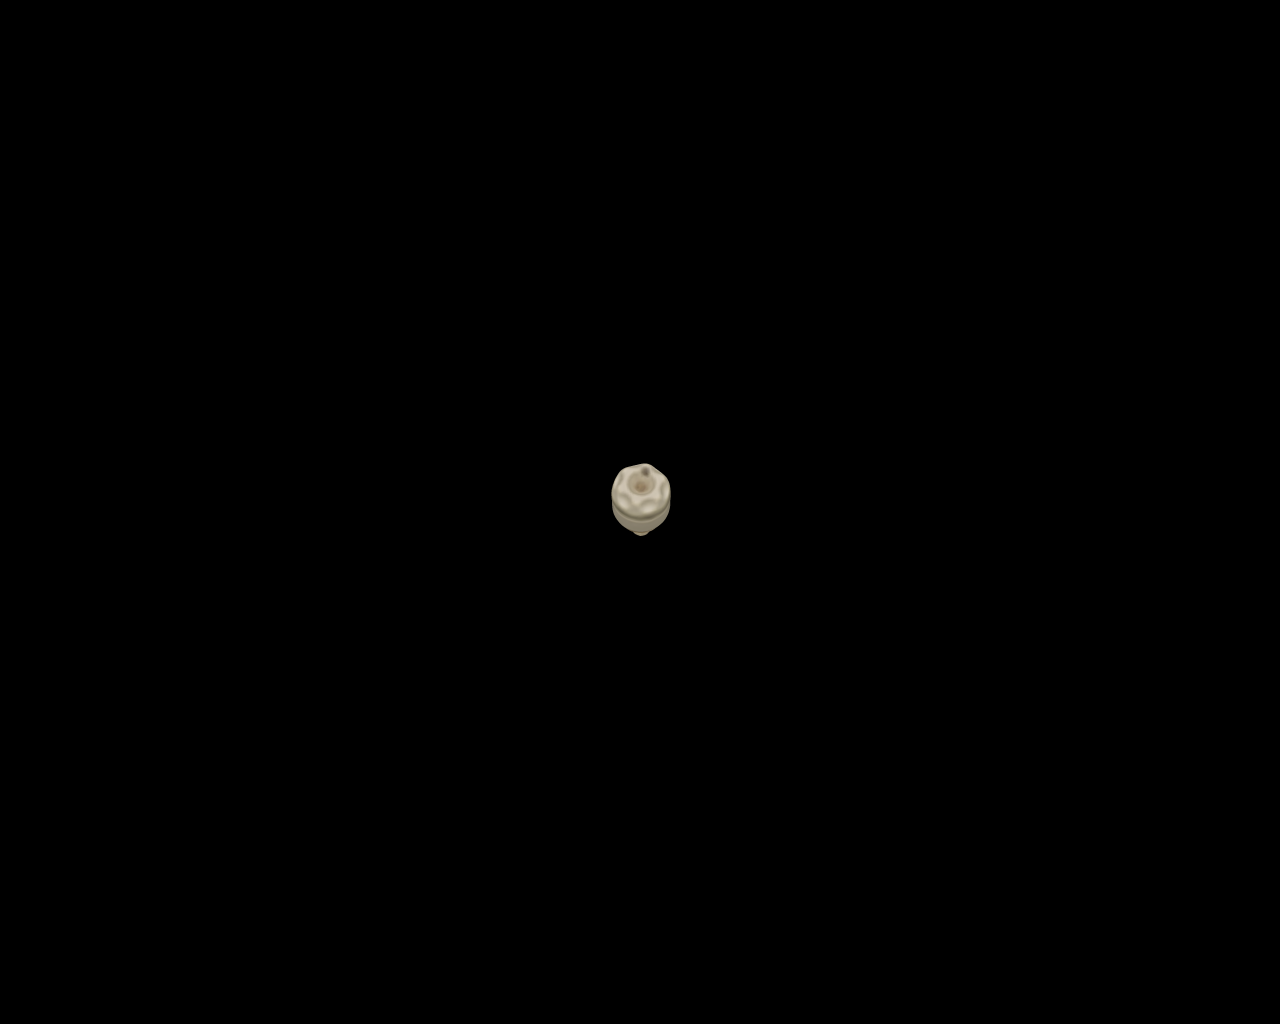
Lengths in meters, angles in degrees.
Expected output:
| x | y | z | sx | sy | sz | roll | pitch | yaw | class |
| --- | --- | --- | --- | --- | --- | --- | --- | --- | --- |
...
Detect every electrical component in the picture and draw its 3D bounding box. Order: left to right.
| x | y | z | sx | sy | sz | roll | pitch | yaw | class |
| --- | --- | --- | --- | --- | --- | --- | --- | --- | --- |
| 0.001 | -0.003 | 0.650 | 0.035 | 0.035 | 0.061 | 0 | -28 | 0 | electrical component |
